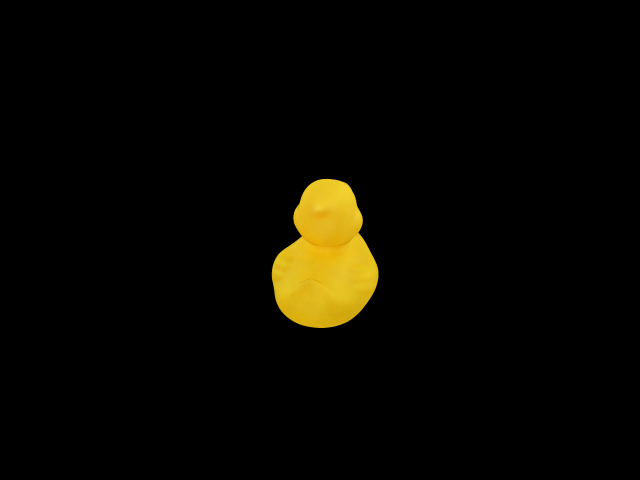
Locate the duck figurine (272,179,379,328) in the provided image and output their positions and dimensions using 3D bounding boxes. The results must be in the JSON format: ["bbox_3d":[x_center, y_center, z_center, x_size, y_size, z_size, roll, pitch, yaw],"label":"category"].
[{"bbox_3d":[0.004,0.001,0.400,0.077,0.086,0.104,8,39,10],"label":"duck figurine"}]
